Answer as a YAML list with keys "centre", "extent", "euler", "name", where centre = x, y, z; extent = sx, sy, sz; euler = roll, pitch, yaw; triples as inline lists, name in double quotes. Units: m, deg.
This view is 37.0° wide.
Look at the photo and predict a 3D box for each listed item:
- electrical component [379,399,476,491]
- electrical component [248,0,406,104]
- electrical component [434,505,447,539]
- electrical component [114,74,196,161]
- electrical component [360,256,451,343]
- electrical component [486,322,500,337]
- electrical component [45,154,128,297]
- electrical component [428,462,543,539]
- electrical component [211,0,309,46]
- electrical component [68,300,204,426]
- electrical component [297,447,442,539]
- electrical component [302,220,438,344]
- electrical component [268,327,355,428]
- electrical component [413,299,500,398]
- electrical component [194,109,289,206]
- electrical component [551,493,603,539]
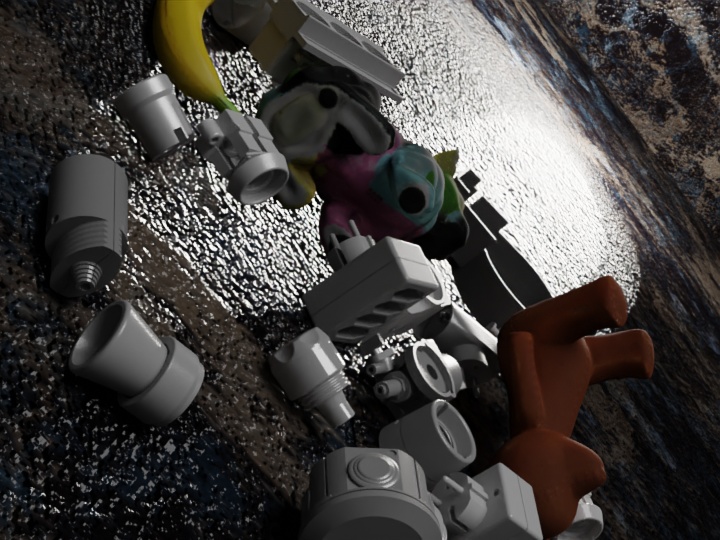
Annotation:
- centre: [0.049, 0.124, 0.757]
  extent: [0.055, 0.047, 0.055]
  euler: [42, 26, -27]
  name: "electrical component"
- centre: [-0.029, -0.174, 0.902]
  extent: [0.121, 0.063, 0.078]
  euler: [21, 27, -46]
  name: "electrical component"
- centre: [0.034, 0.166, 0.680]
  extent: [0.062, 0.048, 0.048]
  euler: [47, 23, -35]
  name: "electrical component"
- centre: [-0.136, -0.101, 0.719]
  extent: [0.046, 0.040, 0.040]
  euler: [60, 23, -4]
  name: "electrical component"
- centre: [0.030, 0.019, 0.850]
  extent: [0.050, 0.056, 0.089]
  euler: [60, 24, 10]
  name: "electrical component"
- centre: [0.146, 0.080, 1.008]
  extent: [0.078, 0.040, 0.040]
  euler: [48, 24, -16]
  name: "electrical component"
- centre: [-0.148, -0.020, 0.581]
  extent: [0.043, 0.043, 0.081]
  euler: [35, 30, -38]
  name: "electrical component"
- centre: [0.073, 0.162, 0.728]
  extent: [0.077, 0.066, 0.047]
  euler: [40, 28, -31]
  name: "electrical component"
- centre: [-0.082, -0.242, 0.938]
  extent: [0.064, 0.099, 0.099]
  euler: [19, 42, -45]
  name: "electrical component"
- centre: [-0.114, 0.049, 0.552]
  extent: [0.055, 0.045, 0.045]
  euler: [42, 26, -28]
  name: "electrical component"
- centre: [0.004, 0.143, 0.610]
  extent: [0.080, 0.080, 0.051]
  euler: [43, 21, -26]
  name: "electrical component"
- centre: [0.000, 0.000, 0.783]
  extent: [0.047, 0.083, 0.075]
  euler: [14, 47, -57]
  name: "electrical component"
- centre: [-0.027, 0.071, 0.689]
  extent: [0.062, 0.043, 0.043]
  euler: [57, 23, 1]
  name: "electrical component"
- centre: [0.087, 0.072, 0.902]
  extent: [0.077, 0.043, 0.079]
  euler: [39, 29, -34]
  name: "electrical component"
- centre: [-0.083, -0.081, 0.784]
  extent: [0.055, 0.048, 0.066]
  euler: [56, 22, 21]
  name: "electrical component"
- centre: [0.173, 0.198, 0.899]
  extent: [0.066, 0.048, 0.055]
  euler: [36, 22, -37]
  name: "electrical component"
